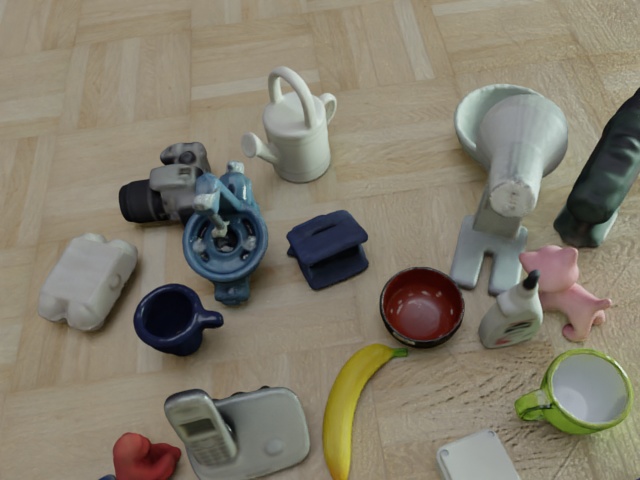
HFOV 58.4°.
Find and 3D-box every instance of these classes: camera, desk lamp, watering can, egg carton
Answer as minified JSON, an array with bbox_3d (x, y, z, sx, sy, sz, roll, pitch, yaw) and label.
[{"bbox_3d":[-0.247,-0.086,0.914,0.137,0.101,0.143,-8,57,1],"label":"camera"},{"bbox_3d":[0.258,-0.059,0.783,0.117,0.214,0.203,13,59,13],"label":"desk lamp"},{"bbox_3d":[-0.044,-0.182,0.901,0.100,0.194,0.173,21,62,18],"label":"watering can"},{"bbox_3d":[-0.340,0.061,0.848,0.107,0.069,0.150,12,59,13],"label":"egg carton"}]

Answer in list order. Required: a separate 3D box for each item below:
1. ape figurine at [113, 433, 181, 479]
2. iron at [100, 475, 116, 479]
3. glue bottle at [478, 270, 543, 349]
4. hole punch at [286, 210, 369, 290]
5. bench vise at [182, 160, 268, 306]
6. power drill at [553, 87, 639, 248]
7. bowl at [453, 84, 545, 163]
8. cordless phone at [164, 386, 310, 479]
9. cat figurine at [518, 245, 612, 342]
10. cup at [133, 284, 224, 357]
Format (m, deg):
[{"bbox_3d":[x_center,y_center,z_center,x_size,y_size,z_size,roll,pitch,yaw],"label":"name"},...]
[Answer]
[{"bbox_3d":[-0.220,0.262,0.694,0.076,0.092,0.077,-39,62,-18],"label":"ape figurine"},{"bbox_3d":[-0.308,0.367,0.605,0.118,0.141,0.258,12,59,13],"label":"iron"},{"bbox_3d":[0.248,0.084,0.716,0.078,0.173,0.037,-16,57,-5],"label":"glue bottle"},{"bbox_3d":[0.008,0.003,0.839,0.109,0.091,0.101,-23,58,-9],"label":"hole punch"},{"bbox_3d":[-0.145,-0.039,0.804,0.121,0.220,0.207,-17,57,-5],"label":"bench vise"},{"bbox_3d":[0.400,-0.091,0.793,0.075,0.209,0.230,29,64,22],"label":"power drill"},{"bbox_3d":[0.298,-0.171,0.933,0.167,0.075,0.167,-2,57,4],"label":"bowl"},{"bbox_3d":[-0.093,0.211,0.659,0.147,0.185,0.094,-17,57,-5],"label":"cordless phone"},{"bbox_3d":[0.324,0.058,0.758,0.067,0.118,0.127,-40,62,-18],"label":"cat figurine"},{"bbox_3d":[-0.181,0.119,0.780,0.117,0.095,0.091,1,57,6],"label":"cup"}]
